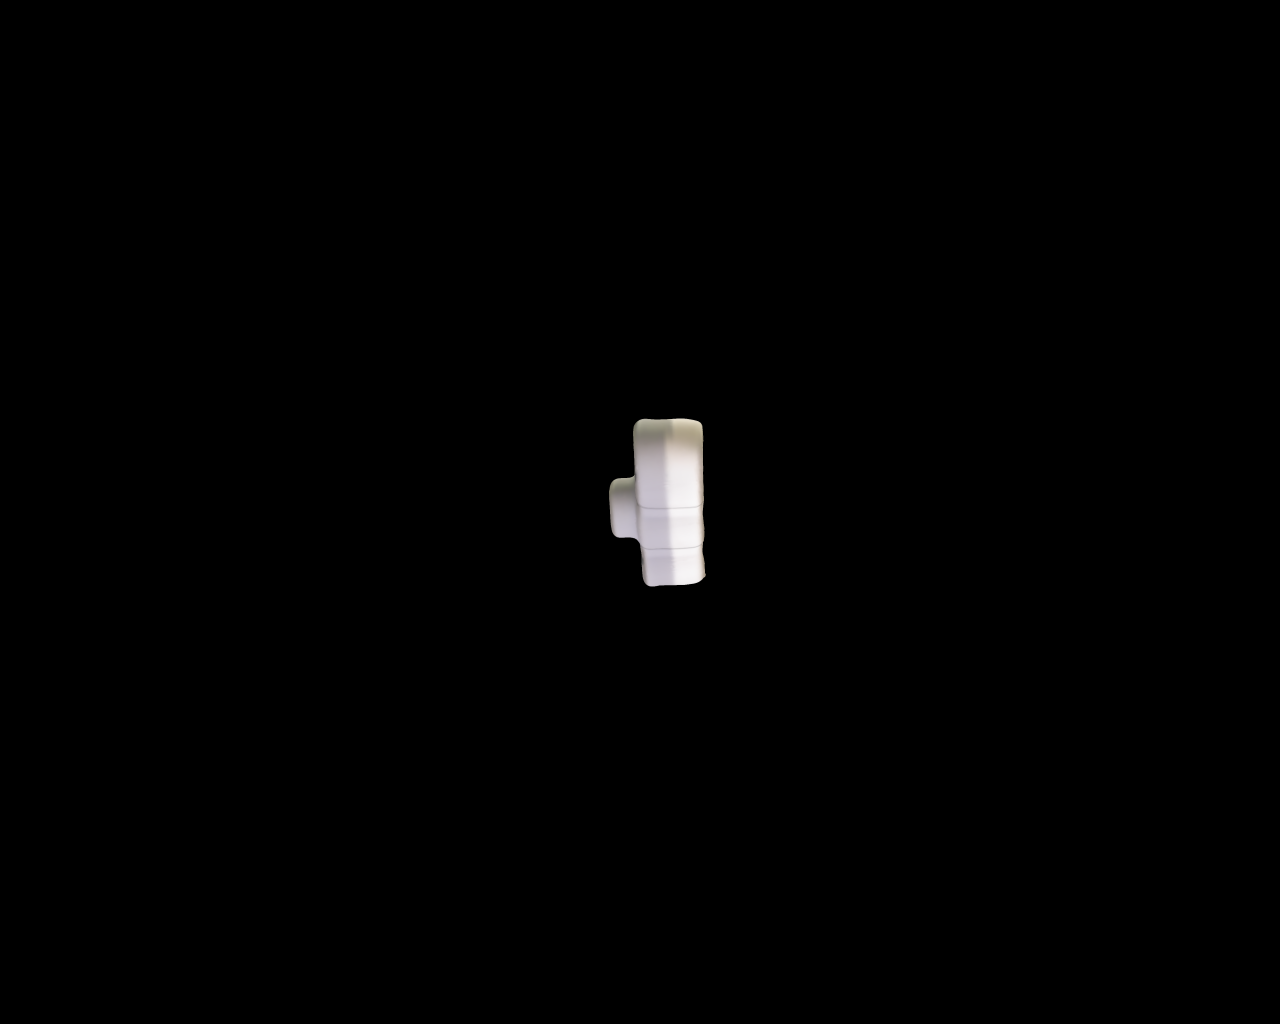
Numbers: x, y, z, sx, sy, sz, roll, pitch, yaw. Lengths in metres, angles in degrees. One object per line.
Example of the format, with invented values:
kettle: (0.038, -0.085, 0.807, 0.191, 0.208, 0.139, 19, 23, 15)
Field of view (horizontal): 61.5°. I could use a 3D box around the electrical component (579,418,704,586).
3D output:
electrical component: (0.001, -0.003, 0.650, 0.074, 0.052, 0.138, -1, -34, 2)
